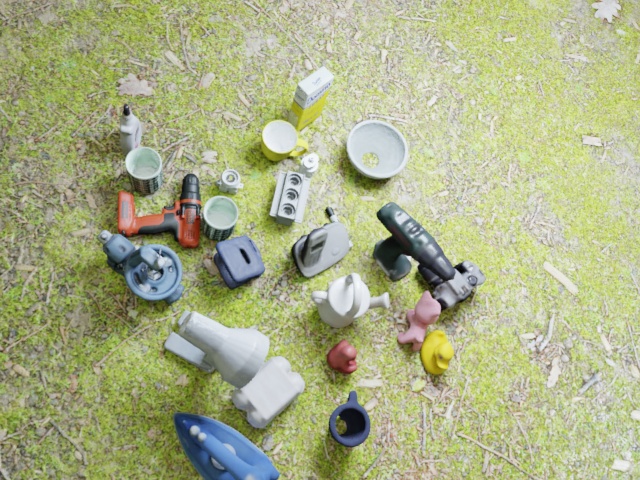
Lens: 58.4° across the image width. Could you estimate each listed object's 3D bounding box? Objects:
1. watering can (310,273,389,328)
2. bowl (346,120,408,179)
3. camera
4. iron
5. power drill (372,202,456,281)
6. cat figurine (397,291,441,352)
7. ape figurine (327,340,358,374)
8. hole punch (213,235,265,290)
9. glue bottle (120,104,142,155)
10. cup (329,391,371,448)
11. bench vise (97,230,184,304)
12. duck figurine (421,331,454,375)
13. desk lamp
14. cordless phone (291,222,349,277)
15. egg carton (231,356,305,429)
[{"bbox_3d":[0.070,0.132,1.302,0.173,0.194,0.101,-15,76,-18],"label":"watering can"},{"bbox_3d":[0.142,-0.226,1.504,0.168,0.074,0.167,4,71,-12],"label":"bowl"},{"bbox_3d":[0.321,0.089,1.429,0.143,0.100,0.137,-36,83,-22],"label":"camera"},{"bbox_3d":[-0.201,0.436,1.161,0.258,0.141,0.119,39,67,1],"label":"iron"},{"bbox_3d":[0.208,0.024,1.365,0.076,0.208,0.229,-36,83,-21],"label":"power drill"},{"bbox_3d":[0.247,0.193,1.367,0.067,0.117,0.128,23,68,-5],"label":"cat figurine"},{"bbox_3d":[0.059,0.265,1.310,0.076,0.092,0.078,3,71,-12],"label":"ape figurine"},{"bbox_3d":[-0.185,0.044,1.324,0.101,0.091,0.108,-27,80,-20],"label":"hole punch"},{"bbox_3d":[-0.440,-0.262,1.319,0.037,0.173,0.078,9,70,-10],"label":"glue bottle"},{"bbox_3d":[0.057,0.395,1.264,0.092,0.095,0.118,11,70,-10],"label":"cup"},{"bbox_3d":[-0.385,0.052,1.202,0.207,0.219,0.121,19,68,-7],"label":"bench vise"},{"bbox_3d":[0.290,0.266,1.370,0.077,0.086,0.104,11,70,-10],"label":"duck figurine"},{"bbox_3d":[-0.218,0.220,1.190,0.203,0.213,0.118,28,68,-3],"label":"desk lamp"},{"bbox_3d":[0.012,0.005,1.335,0.148,0.185,0.094,-32,82,-21],"label":"cordless phone"},{"bbox_3d":[-0.113,0.331,1.257,0.150,0.069,0.107,-39,84,-22],"label":"egg carton"}]
